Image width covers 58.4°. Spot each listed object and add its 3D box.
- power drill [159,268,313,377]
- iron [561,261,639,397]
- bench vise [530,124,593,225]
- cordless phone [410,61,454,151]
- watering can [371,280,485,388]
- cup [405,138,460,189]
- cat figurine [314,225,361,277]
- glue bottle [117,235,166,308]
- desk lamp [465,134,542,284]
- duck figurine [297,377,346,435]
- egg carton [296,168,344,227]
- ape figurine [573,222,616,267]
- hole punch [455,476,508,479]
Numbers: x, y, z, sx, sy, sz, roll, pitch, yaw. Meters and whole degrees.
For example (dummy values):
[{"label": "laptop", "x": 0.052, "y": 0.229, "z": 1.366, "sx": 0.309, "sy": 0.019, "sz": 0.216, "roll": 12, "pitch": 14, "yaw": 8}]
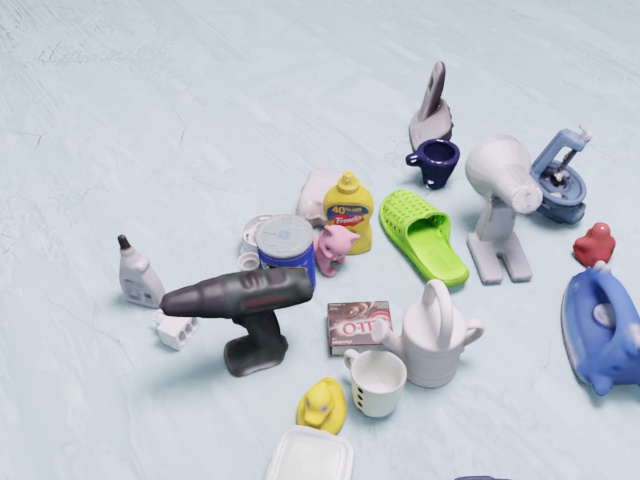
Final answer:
[{"label": "power drill", "x": -0.121, "y": 0.128, "z": 0.915, "sx": 0.230, "sy": 0.209, "sz": 0.075, "roll": -17, "pitch": 48, "yaw": -13}, {"label": "iron", "x": 0.474, "y": 0.121, "z": 0.946, "sx": 0.118, "sy": 0.141, "sz": 0.258, "roll": -2, "pitch": 47, "yaw": 1}, {"label": "bench vise", "x": 0.435, "y": -0.132, "z": 1.129, "sx": 0.207, "sy": 0.220, "sz": 0.121, "roll": 6, "pitch": 47, "yaw": 8}, {"label": "cordless phone", "x": 0.262, "y": -0.302, "z": 1.318, "sx": 0.094, "sy": 0.185, "sz": 0.147, "roll": -3, "pitch": 47, "yaw": -1}, {"label": "watering can", "x": 0.171, "y": 0.144, "z": 0.899, "sx": 0.173, "sy": 0.194, "sz": 0.100, "roll": -23, "pitch": 50, "yaw": -18}, {"label": "cup", "x": 0.241, "y": -0.157, "z": 1.245, "sx": 0.118, "sy": 0.095, "sz": 0.091, "roll": -9, "pitch": 47, "yaw": -6}, {"label": "cat figurine", "x": 0.010, "y": 0.004, "z": 1.088, "sx": 0.127, "sy": 0.118, "sz": 0.067, "roll": 22, "pitch": 52, "yaw": 21}, {"label": "glue bottle", "x": -0.327, "y": 0.053, "z": 1.016, "sx": 0.078, "sy": 0.173, "sz": 0.037, "roll": 12, "pitch": 49, "yaw": 13}, {"label": "desk lamp", "x": 0.346, "y": -0.062, "z": 1.072, "sx": 0.118, "sy": 0.214, "sz": 0.203, "roll": -6, "pitch": 47, "yaw": -3}, {"label": "duck figurine", "x": 0.002, "y": 0.250, "z": 0.880, "sx": 0.077, "sy": 0.086, "sz": 0.104, "roll": 13, "pitch": 49, "yaw": 14}, {"label": "egg carton", "x": 0.012, "y": -0.089, "z": 1.208, "sx": 0.107, "sy": 0.069, "sz": 0.150, "roll": 9, "pitch": 48, "yaw": 10}, {"label": "ape figurine", "x": 0.526, "y": 0.003, "z": 1.087, "sx": 0.077, "sy": 0.092, "sz": 0.076, "roll": 8, "pitch": 48, "yaw": 10}, {"label": "hole punch", "x": 0.222, "y": 0.363, "z": 0.763, "sx": 0.108, "sy": 0.091, "sz": 0.101, "roll": -2, "pitch": 47, "yaw": 1}]
